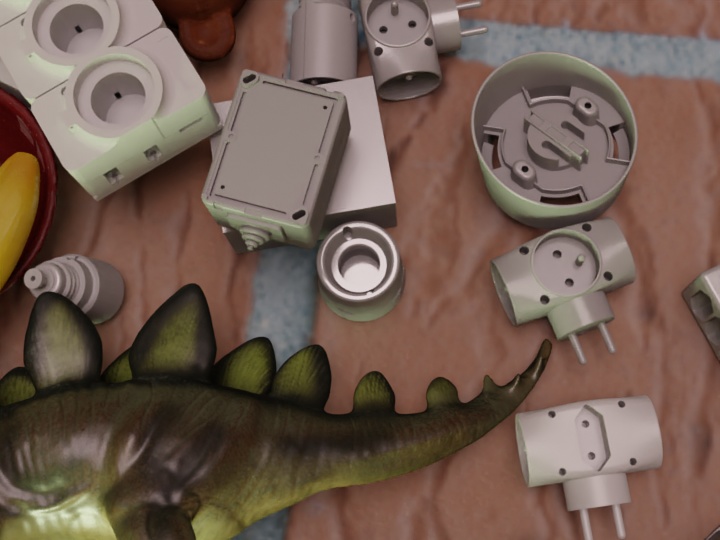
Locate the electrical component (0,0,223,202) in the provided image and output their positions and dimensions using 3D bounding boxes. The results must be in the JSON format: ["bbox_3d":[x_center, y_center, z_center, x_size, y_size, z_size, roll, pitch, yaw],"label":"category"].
[{"bbox_3d":[-0.159,-0.131,0.630,0.089,0.061,0.150,-31,77,-5],"label":"electrical component"}]

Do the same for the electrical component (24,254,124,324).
[{"bbox_3d":[-0.176,0.010,0.652,0.040,0.078,0.040,-2,82,17],"label":"electrical component"}]

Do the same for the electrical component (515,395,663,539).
[{"bbox_3d":[0.135,0.117,0.624,0.077,0.043,0.079,-8,76,1],"label":"electrical component"}]

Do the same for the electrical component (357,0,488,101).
[{"bbox_3d":[0.042,-0.157,0.695,0.079,0.044,0.077,-11,76,0],"label":"electrical component"}]

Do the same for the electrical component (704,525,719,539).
[{"bbox_3d":[0.248,0.179,0.595,0.186,0.060,0.105,-40,78,-7],"label":"electrical component"}]

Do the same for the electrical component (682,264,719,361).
[{"bbox_3d":[0.249,0.028,0.639,0.076,0.047,0.083,-25,76,-4],"label":"electrical component"}]

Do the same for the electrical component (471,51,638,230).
[{"bbox_3d":[0.119,-0.077,0.659,0.099,0.064,0.099,-3,65,7],"label":"electrical component"}]

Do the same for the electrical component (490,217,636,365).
[{"bbox_3d":[0.129,0.017,0.648,0.077,0.044,0.079,-20,75,-2],"label":"electrical component"}]

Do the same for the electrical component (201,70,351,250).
[{"bbox_3d":[-0.047,-0.054,0.612,0.062,0.061,0.096,15,78,6],"label":"electrical component"}]

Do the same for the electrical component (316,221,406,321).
[{"bbox_3d":[0.000,0.000,0.658,0.055,0.047,0.055,-1,76,3],"label":"electrical component"}]

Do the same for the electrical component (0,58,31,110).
[{"bbox_3d":[-0.174,-0.127,0.692,0.113,0.057,0.078,27,79,9],"label":"electrical component"}]

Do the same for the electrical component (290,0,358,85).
[{"bbox_3d":[-0.023,-0.154,0.698,0.043,0.043,0.081,0,76,3],"label":"electrical component"}]
